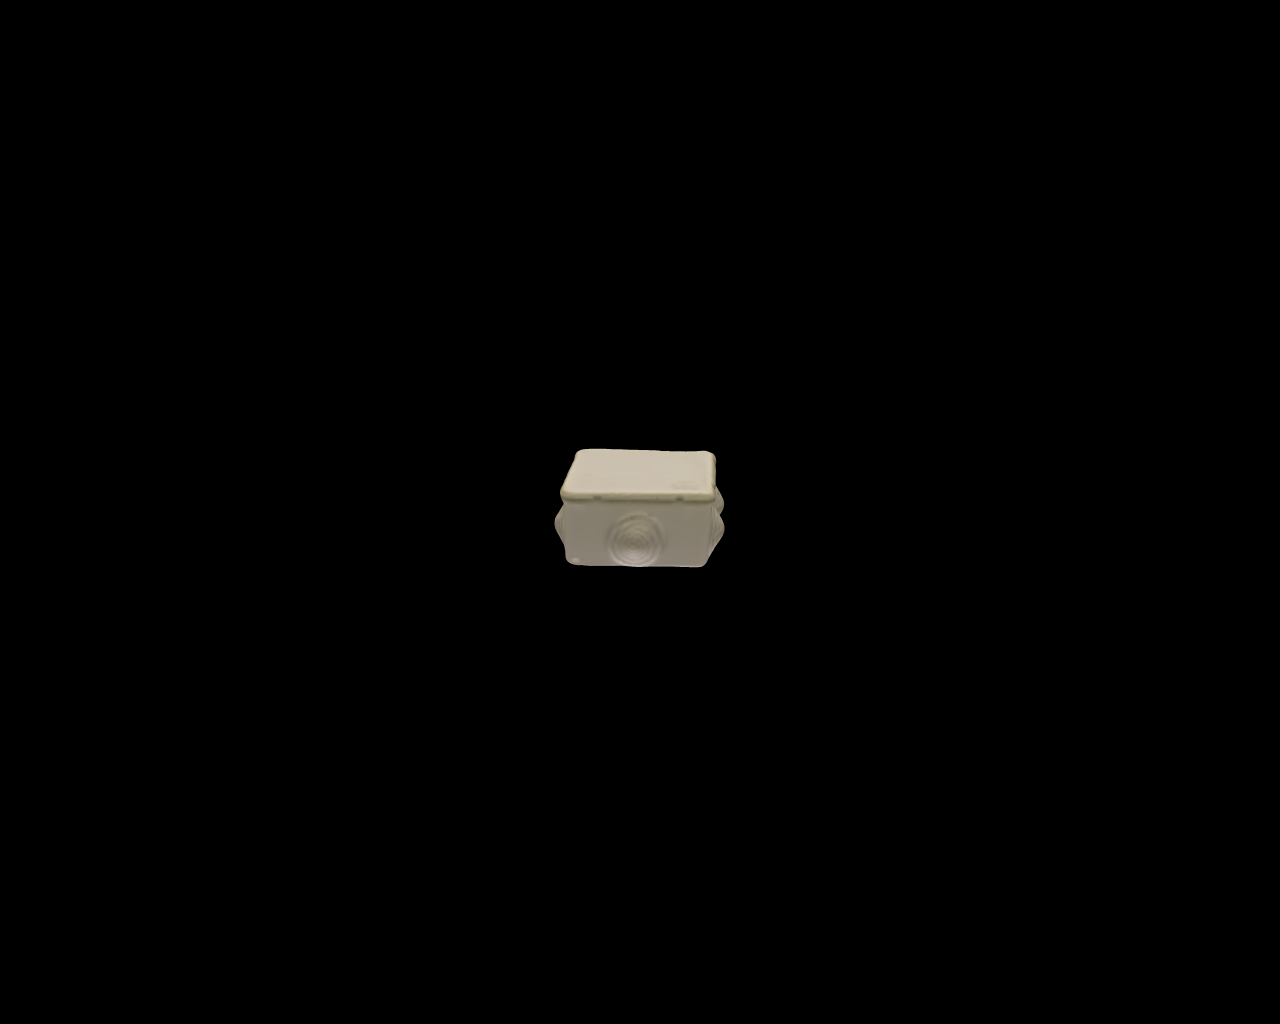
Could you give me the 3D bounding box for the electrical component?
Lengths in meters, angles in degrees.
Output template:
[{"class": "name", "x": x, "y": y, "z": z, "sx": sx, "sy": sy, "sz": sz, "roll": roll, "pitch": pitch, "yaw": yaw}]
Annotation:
[{"class": "electrical component", "x": 0.001, "y": -0.003, "z": 0.650, "sx": 0.100, "sy": 0.048, "sz": 0.100, "roll": 1, "pitch": 20, "yaw": 3}]
